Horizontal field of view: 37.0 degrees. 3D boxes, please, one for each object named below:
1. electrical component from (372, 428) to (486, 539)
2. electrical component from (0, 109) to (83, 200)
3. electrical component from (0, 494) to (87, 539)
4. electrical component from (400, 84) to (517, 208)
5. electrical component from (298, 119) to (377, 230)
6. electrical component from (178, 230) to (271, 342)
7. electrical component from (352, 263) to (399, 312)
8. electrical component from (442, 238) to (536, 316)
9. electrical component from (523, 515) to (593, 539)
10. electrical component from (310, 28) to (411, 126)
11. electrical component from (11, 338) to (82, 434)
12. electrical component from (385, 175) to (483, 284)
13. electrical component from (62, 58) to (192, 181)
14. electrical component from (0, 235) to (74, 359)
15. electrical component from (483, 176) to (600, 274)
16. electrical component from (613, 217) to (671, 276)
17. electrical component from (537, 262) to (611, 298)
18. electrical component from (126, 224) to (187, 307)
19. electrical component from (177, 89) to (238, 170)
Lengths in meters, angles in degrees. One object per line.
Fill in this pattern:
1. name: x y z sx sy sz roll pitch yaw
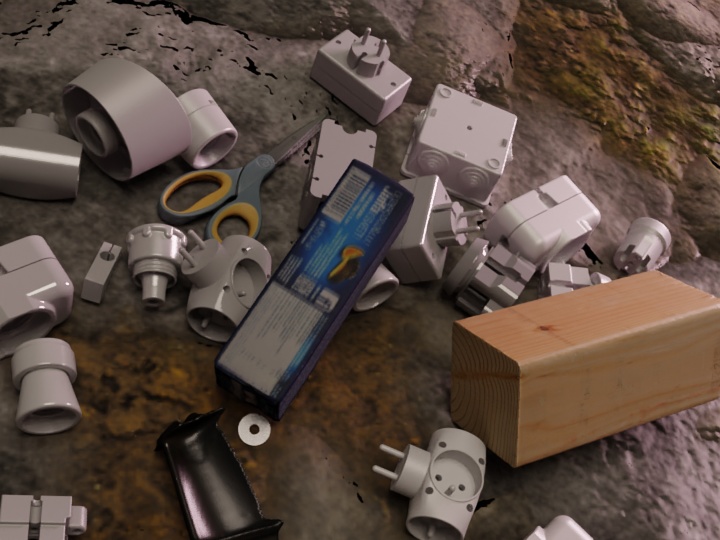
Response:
1. electrical component: 0.048 0.154 0.801 0.079 0.044 0.077 23 52 -2
2. electrical component: -0.266 -0.100 0.877 0.077 0.043 0.079 8 54 -14
3. electrical component: -0.212 0.180 0.695 0.066 0.048 0.055 5 47 -16
4. electrical component: 0.095 -0.118 1.009 0.100 0.048 0.099 22 52 -3
5. electrical component: -0.020 -0.076 0.935 0.050 0.055 0.089 14 53 -8
6. electrical component: -0.112 0.002 0.841 0.079 0.044 0.077 50 43 -32
7. electrical component: 0.000 0.000 0.895 0.045 0.045 0.055 -18 63 -29
8. electrical component: 0.108 0.009 0.918 0.057 0.058 0.078 36 52 5
9. electrical component: 0.131 0.225 0.773 0.059 0.053 0.095 44 54 14
10. electrical component: 0.005 -0.195 1.016 0.083 0.075 0.047 39 53 11
11. electrical component: -0.222 0.082 0.761 0.045 0.045 0.055 -3 56 -21
12. electrical component: 0.068 -0.037 0.921 0.076 0.047 0.083 -8 47 26
13. electrical component: -0.195 -0.124 0.885 0.099 0.099 0.064 44 60 14
14. electrical component: -0.261 0.024 0.784 0.095 0.053 0.059 -25 67 -31
15. electrical component: 0.168 -0.037 0.972 0.095 0.053 0.059 -26 67 -32
16. electrical component: 0.262 -0.020 1.002 0.040 0.040 0.046 36 59 8
17. electrical component: 0.189 0.024 0.942 0.055 0.048 0.066 6 54 -5
18. electrical component: -0.161 -0.002 0.844 0.048 0.048 0.062 6 61 -15
19. electrical component: -0.139 -0.120 0.929 0.055 0.055 0.047 -31 74 -33
